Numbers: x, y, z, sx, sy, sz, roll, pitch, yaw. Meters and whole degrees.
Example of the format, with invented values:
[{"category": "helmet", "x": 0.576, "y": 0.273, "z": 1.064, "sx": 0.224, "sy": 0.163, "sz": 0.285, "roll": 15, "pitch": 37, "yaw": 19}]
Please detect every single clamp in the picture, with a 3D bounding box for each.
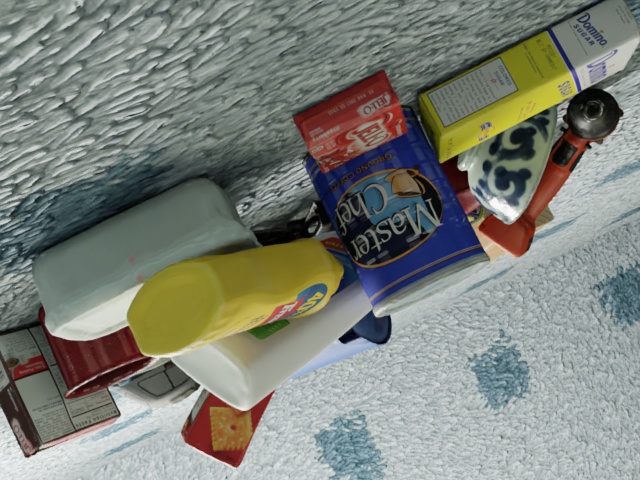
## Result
[{"category": "clamp", "x": -0.026, "y": 0.000, "z": 1.024, "sx": 0.120, "sy": 0.039, "sz": 0.171, "roll": -11, "pitch": 168, "yaw": 14}]

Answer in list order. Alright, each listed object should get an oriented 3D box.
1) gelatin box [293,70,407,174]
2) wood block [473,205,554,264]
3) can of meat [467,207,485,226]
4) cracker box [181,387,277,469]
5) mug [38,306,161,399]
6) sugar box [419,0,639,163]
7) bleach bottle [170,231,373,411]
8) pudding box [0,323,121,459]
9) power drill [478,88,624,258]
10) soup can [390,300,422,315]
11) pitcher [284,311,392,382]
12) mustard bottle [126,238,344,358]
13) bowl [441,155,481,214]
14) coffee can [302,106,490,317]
[{"category": "gelatin box", "x": 0.024, "y": -0.083, "z": 0.778, "sx": 0.073, "sy": 0.030, "sz": 0.089, "roll": -26, "pitch": 170, "yaw": 3}, {"category": "wood block", "x": 0.197, "y": -0.016, "z": 1.369, "sx": 0.090, "sy": 0.091, "sz": 0.206, "roll": -21, "pitch": 169, "yaw": -23}, {"category": "can of meat", "x": 0.130, "y": -0.030, "z": 1.236, "sx": 0.102, "sy": 0.057, "sz": 0.083, "roll": -30, "pitch": 167, "yaw": 20}, {"category": "cracker box", "x": -0.077, "y": 0.142, "z": 1.199, "sx": 0.213, "sy": 0.072, "sz": 0.164, "roll": -62, "pitch": -176, "yaw": -11}, {"category": "mug", "x": -0.186, "y": 0.080, "z": 0.944, "sx": 0.117, "sy": 0.081, "sz": 0.093, "roll": -21, "pitch": 169, "yaw": -23}, {"category": "sugar box", "x": 0.167, "y": -0.127, "z": 0.862, "sx": 0.176, "sy": 0.048, "sz": 0.093, "roll": -25, "pitch": 170, "yaw": 2}, {"category": "bleach bottle", "x": -0.008, "y": 0.040, "z": 0.912, "sx": 0.250, "sy": 0.103, "sz": 0.068, "roll": -35, "pitch": 145, "yaw": -37}, {"category": "pudding box", "x": -0.245, "y": 0.131, "z": 0.970, "sx": 0.089, "sy": 0.113, "sz": 0.039, "roll": -14, "pitch": 162, "yaw": -48}, {"category": "power drill", "x": 0.239, "y": -0.071, "z": 1.091, "sx": 0.188, "sy": 0.057, "sz": 0.184, "roll": -54, "pitch": 169, "yaw": 12}, {"category": "soup can", "x": 0.088, "y": 0.035, "z": 1.326, "sx": 0.068, "sy": 0.102, "sz": 0.068, "roll": -24, "pitch": 170, "yaw": -5}, {"category": "pitcher", "x": -0.036, "y": 0.111, "z": 1.390, "sx": 0.243, "sy": 0.145, "sz": 0.149, "roll": -27, "pitch": 158, "yaw": 25}, {"category": "mustard bottle", "x": -0.044, "y": 0.035, "z": 0.782, "sx": 0.096, "sy": 0.058, "sz": 0.191, "roll": -34, "pitch": 167, "yaw": 35}, {"category": "bowl", "x": 0.111, "y": -0.046, "z": 1.109, "sx": 0.162, "sy": 0.055, "sz": 0.162, "roll": -25, "pitch": 170, "yaw": -5}, {"category": "coffee can", "x": 0.061, "y": -0.022, "z": 0.864, "sx": 0.102, "sy": 0.140, "sz": 0.103, "roll": -25, "pitch": 170, "yaw": -5}]
